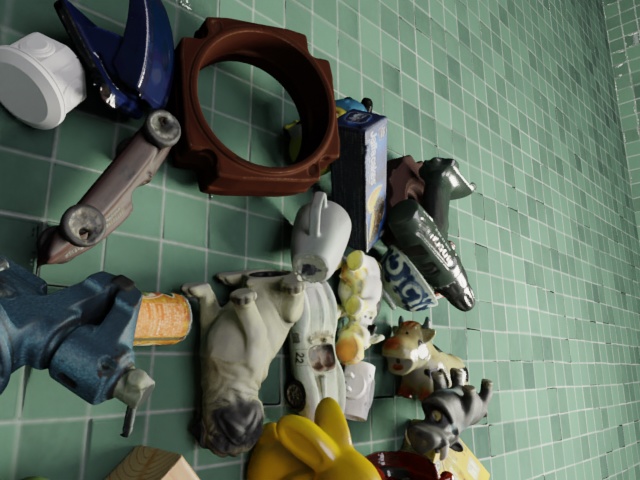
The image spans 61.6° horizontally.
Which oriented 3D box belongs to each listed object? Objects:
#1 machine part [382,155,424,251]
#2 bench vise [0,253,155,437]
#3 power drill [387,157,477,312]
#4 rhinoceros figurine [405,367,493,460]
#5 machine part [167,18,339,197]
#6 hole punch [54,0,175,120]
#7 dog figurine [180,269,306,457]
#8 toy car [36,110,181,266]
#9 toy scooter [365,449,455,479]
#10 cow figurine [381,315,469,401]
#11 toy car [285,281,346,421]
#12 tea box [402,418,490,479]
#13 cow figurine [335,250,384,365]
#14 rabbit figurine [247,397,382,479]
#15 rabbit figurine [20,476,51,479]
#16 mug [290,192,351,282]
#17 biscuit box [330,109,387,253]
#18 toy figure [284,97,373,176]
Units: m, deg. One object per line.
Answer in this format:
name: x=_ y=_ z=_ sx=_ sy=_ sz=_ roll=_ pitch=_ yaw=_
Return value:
machine part: x=0.158 y=-0.062 z=0.957 sx=0.179 sy=0.056 sz=0.179 roll=14 pitch=70 yaw=-43
bench vise: x=-0.247 y=0.093 z=0.382 sx=0.223 sy=0.129 sz=0.240 roll=39 pitch=32 yaw=0
power drill: x=0.204 y=-0.019 z=0.897 sx=0.231 sy=0.086 sz=0.207 roll=41 pitch=57 yaw=-32
rhinoceros figurine: x=0.189 y=0.255 z=0.792 sx=0.190 sy=0.073 sz=0.112 roll=-3 pitch=105 yaw=-53
machine part: x=-0.081 y=-0.159 z=0.663 sx=0.201 sy=0.087 sz=0.201 roll=0 pitch=80 yaw=-30
hole punch: x=-0.191 y=-0.193 z=0.553 sx=0.092 sy=0.142 sz=0.115 roll=-24 pitch=95 yaw=-3
dog figurine: x=-0.078 y=0.137 z=0.637 sx=0.172 sy=0.121 sz=0.190 roll=-11 pitch=102 yaw=-45
toy car: x=-0.205 y=-0.050 z=0.538 sx=0.053 sy=0.089 sz=0.202 roll=43 pitch=50 yaw=-26
toy scooter: x=0.102 y=0.335 z=0.735 sx=0.184 sy=0.135 sz=0.075 roll=-4 pitch=83 yaw=-46
cow figurine: x=0.176 y=0.204 z=0.888 sx=0.194 sy=0.086 sz=0.127 roll=30 pitch=65 yaw=-36
toy car: x=-0.008 y=0.144 z=0.724 sx=0.073 sy=0.056 sz=0.201 roll=3 pitch=78 yaw=-47
tea box: x=0.205 y=0.382 z=0.883 sx=0.169 sy=0.068 sz=0.098 roll=52 pitch=47 yaw=-23
cow figurine: x=0.058 y=0.103 z=0.802 sx=0.098 sy=0.068 sz=0.167 roll=21 pitch=66 yaw=-49
rabbit figurine: x=0.005 y=0.269 z=0.622 sx=0.122 sy=0.173 sz=0.162 roll=-7 pitch=89 yaw=-44
rabbit figurine: x=-0.281 y=0.227 z=0.373 sx=0.170 sy=0.121 sz=0.159 roll=13 pitch=67 yaw=-29
mug: x=-0.001 y=-0.002 z=0.717 sx=0.107 sy=0.081 sz=0.109 roll=-77 pitch=175 yaw=-51
biscuit box: x=0.057 y=-0.084 z=0.782 sx=0.059 sy=0.063 sz=0.202 roll=-40 pitch=139 yaw=-40
toy figure: x=0.023 y=-0.163 z=0.820 sx=0.180 sy=0.082 sz=0.089 roll=-41 pitch=109 yaw=-47
